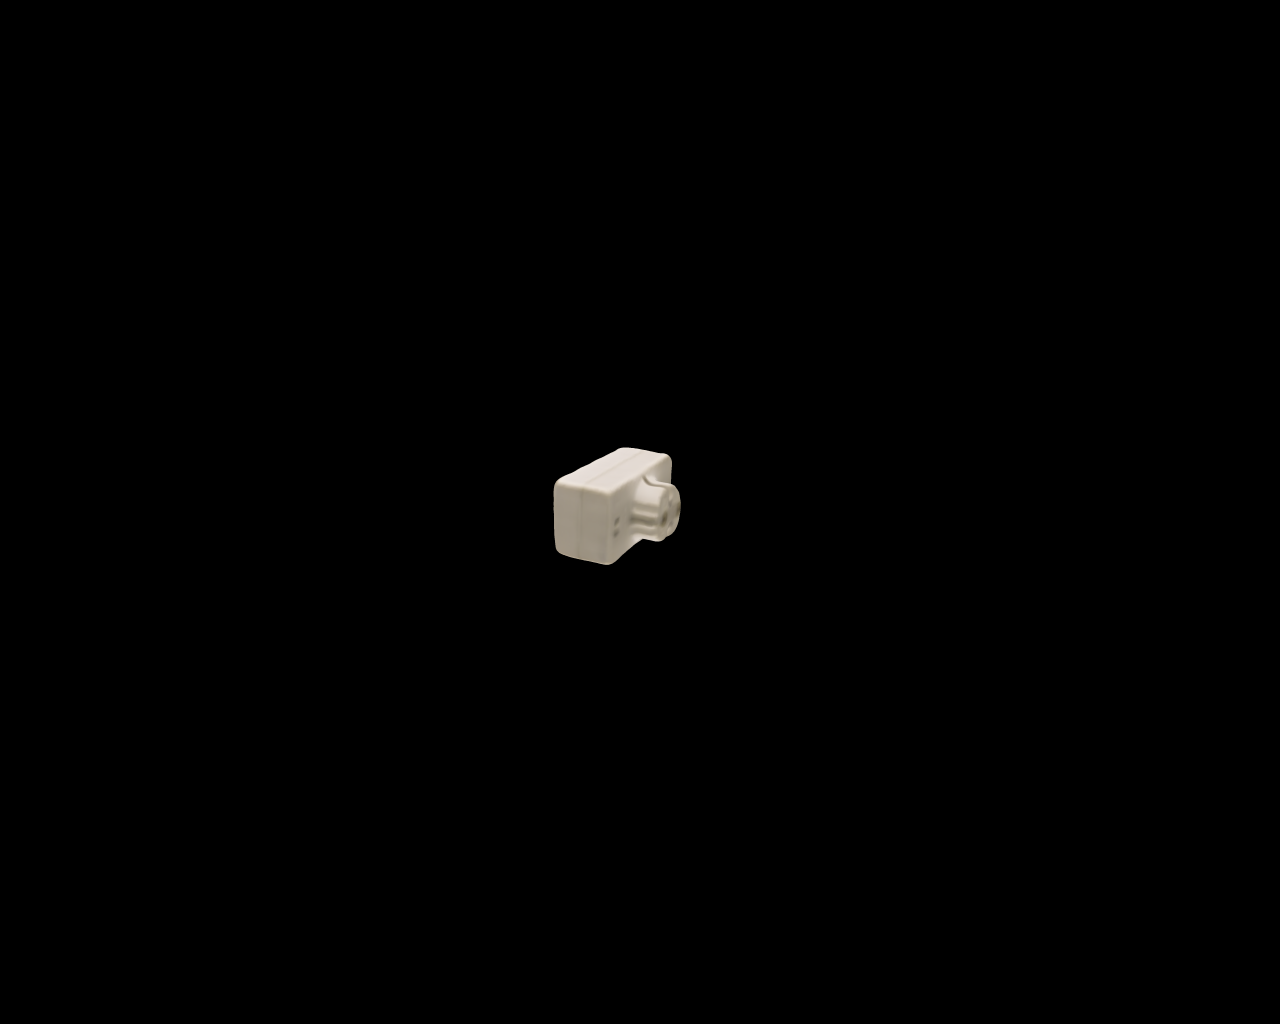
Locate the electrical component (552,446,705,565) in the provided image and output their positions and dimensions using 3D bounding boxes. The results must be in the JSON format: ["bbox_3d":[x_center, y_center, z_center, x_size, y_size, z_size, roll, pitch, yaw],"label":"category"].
[{"bbox_3d":[0.001,-0.003,0.650,0.076,0.047,0.083,10,23,26],"label":"electrical component"}]
